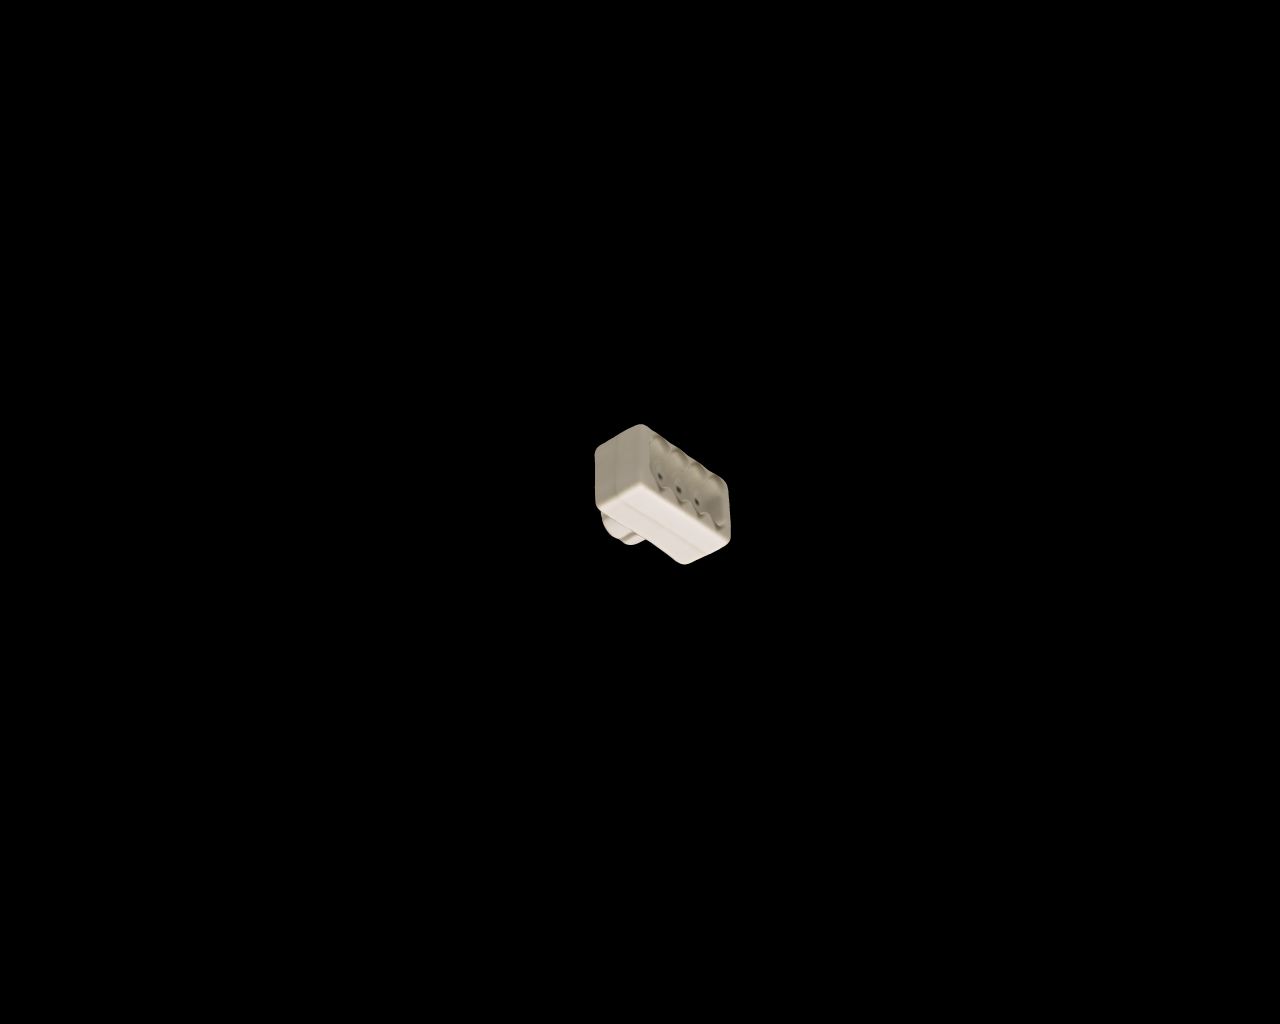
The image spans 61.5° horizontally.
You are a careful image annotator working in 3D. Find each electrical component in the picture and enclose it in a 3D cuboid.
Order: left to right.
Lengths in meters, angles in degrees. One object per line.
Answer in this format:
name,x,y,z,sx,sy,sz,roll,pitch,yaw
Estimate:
electrical component,0.001,-0.003,0.650,0.075,0.047,0.083,-27,-44,33
